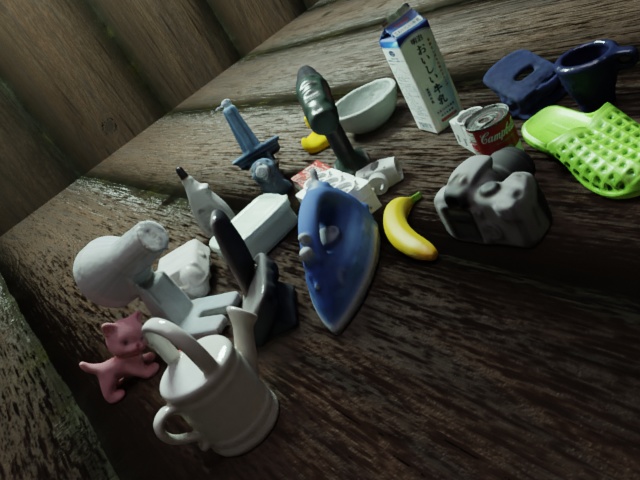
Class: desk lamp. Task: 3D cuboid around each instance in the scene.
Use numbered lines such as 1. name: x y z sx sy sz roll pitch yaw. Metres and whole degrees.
1. desk lamp: -0.275 0.069 0.954 0.202 0.214 0.118 -15 32 30

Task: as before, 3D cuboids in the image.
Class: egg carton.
1. egg carton: -0.258 0.064 1.100 0.107 0.069 0.150 -30 28 5

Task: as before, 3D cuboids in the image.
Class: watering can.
1. watering can: -0.137 0.156 0.690 0.100 0.194 0.173 -15 32 30

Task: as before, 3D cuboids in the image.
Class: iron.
1. iron: 0.008 0.003 0.846 0.118 0.142 0.258 -21 30 20

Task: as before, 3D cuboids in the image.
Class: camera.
1. camera: 0.242 -0.072 0.771 0.137 0.101 0.142 -45 30 -23

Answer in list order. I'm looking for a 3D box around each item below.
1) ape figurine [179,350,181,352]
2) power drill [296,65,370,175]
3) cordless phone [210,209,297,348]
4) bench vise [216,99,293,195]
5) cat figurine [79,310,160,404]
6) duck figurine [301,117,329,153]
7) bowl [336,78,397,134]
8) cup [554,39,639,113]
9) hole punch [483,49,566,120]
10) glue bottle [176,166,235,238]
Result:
1. ape figurine: -0.165 0.182 0.788 0.078 0.092 0.076 -34 28 -3
2. power drill: 0.019 -0.234 1.147 0.075 0.209 0.229 -28 28 9
3. cordless phone: -0.116 0.053 0.845 0.094 0.185 0.147 -30 28 6
4. bench vise: -0.137 -0.206 1.250 0.121 0.220 0.206 -39 28 -12
5. cat figurine: -0.324 0.180 0.928 0.128 0.118 0.067 -38 28 -10
6. duck figurine: -0.008 -0.265 1.358 0.105 0.086 0.077 -39 28 -12
7. bowl: 0.108 -0.290 1.291 0.167 0.075 0.167 -25 29 15
8. cup: 0.425 -0.243 0.866 0.117 0.095 0.092 3 44 48
9. hole punch: 0.355 -0.272 0.989 0.109 0.091 0.100 -38 28 -10
10. glue bottle: -0.252 -0.087 1.226 0.078 0.173 0.037 -25 29 15
